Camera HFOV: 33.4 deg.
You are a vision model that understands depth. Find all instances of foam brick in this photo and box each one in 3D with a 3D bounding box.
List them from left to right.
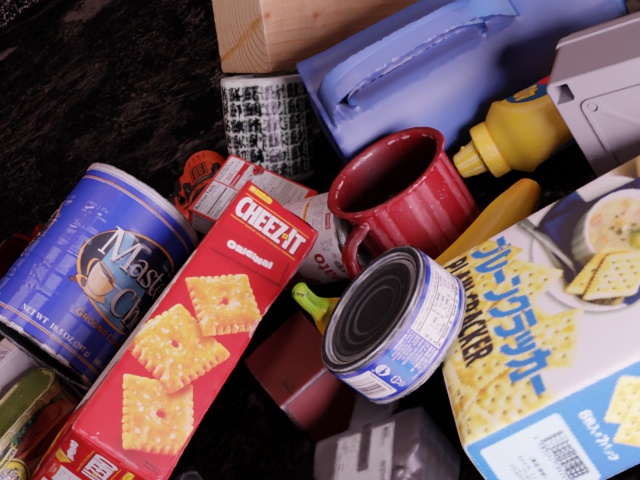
[{"bbox_3d":[-0.005,0.092,0.689,0.053,0.051,0.078,-41,27,-4],"label":"foam brick"}]

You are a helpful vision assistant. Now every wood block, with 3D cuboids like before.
[{"bbox_3d":[0.012,-0.217,1.010,0.205,0.090,0.091,-15,16,-30],"label":"wood block"}]

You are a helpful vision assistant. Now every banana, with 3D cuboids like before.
[{"bbox_3d":[0.071,0.025,0.679,0.197,0.070,0.037,-26,41,-28],"label":"banana"}]

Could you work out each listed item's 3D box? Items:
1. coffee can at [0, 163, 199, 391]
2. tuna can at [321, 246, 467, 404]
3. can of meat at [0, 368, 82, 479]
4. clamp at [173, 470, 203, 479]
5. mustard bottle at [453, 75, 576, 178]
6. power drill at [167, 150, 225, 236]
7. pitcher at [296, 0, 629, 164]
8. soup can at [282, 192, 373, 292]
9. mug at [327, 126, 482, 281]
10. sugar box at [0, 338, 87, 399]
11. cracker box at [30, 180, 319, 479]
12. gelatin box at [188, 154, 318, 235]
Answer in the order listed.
[{"bbox_3d":[-0.173,0.027,0.804,0.103,0.102,0.140,7,57,54],"label":"coffee can"},{"bbox_3d":[0.040,0.046,0.596,0.086,0.033,0.086,-44,23,24],"label":"tuna can"},{"bbox_3d":[-0.207,0.157,0.789,0.058,0.084,0.102,2,46,51],"label":"can of meat"},{"bbox_3d":[-0.107,0.215,0.629,0.171,0.039,0.120,-40,26,-5],"label":"clamp"},{"bbox_3d":[0.181,-0.098,0.752,0.192,0.058,0.096,-30,6,16],"label":"mustard bottle"},{"bbox_3d":[-0.153,0.000,1.004,0.187,0.057,0.184,-32,24,3],"label":"power drill"},{"bbox_3d":[0.110,-0.139,0.825,0.243,0.145,0.149,-30,28,7],"label":"pitcher"},{"bbox_3d":[-0.005,0.001,0.814,0.102,0.068,0.068,-12,36,38],"label":"soup can"},{"bbox_3d":[0.058,-0.011,0.741,0.093,0.081,0.117,-1,43,49],"label":"mug"},{"bbox_3d":[-0.199,0.089,0.877,0.176,0.093,0.048,-46,27,-18],"label":"sugar box"},{"bbox_3d":[-0.099,0.085,0.730,0.213,0.072,0.164,-57,5,-34],"label":"cracker box"},{"bbox_3d":[-0.057,-0.025,0.905,0.089,0.030,0.073,24,54,12],"label":"gelatin box"}]
